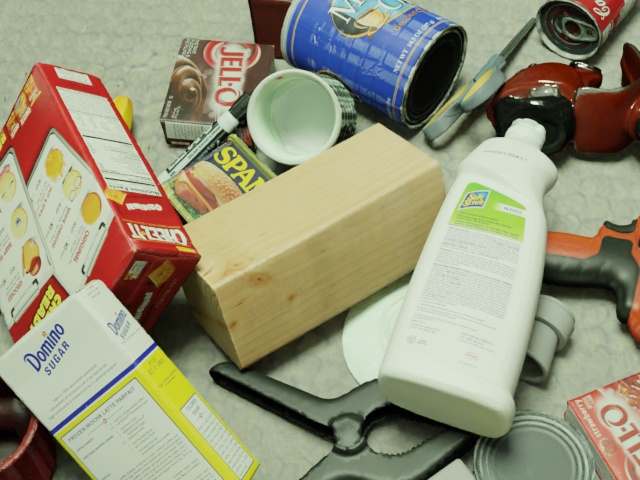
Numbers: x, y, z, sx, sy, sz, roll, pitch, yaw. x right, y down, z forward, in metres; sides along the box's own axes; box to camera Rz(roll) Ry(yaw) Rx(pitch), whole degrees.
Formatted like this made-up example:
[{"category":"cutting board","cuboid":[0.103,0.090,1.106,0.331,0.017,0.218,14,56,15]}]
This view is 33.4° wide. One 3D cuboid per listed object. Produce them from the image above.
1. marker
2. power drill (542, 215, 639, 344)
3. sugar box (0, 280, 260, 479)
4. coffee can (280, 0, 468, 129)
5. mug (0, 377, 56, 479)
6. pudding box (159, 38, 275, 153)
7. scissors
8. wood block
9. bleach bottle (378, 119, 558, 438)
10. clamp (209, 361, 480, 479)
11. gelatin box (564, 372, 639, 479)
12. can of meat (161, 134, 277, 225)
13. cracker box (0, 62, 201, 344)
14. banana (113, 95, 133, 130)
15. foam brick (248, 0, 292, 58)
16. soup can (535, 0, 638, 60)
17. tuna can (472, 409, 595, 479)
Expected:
[{"category":"marker","cuboid":[-0.099,-0.087,0.946,0.121,0.020,0.020,-44,59,8]},{"category":"power drill","cuboid":[0.226,-0.011,0.879,0.188,0.057,0.184,14,57,14]},{"category":"sugar box","cuboid":[-0.134,0.122,0.743,0.093,0.048,0.176,-38,92,20]},{"category":"coffee can","cuboid":[0.049,-0.178,0.981,0.140,0.103,0.102,31,62,23]},{"category":"mug","cuboid":[-0.254,0.152,0.781,0.117,0.081,0.093,-10,55,-4]},{"category":"pudding box","cuboid":[-0.094,-0.138,1.001,0.090,0.039,0.113,5,56,6]},{"category":"scissors","cuboid":[0.167,-0.162,0.981,0.016,0.096,0.201,48,67,-9]},{"category":"wood block","cuboid":[-0.005,0.002,0.852,0.205,0.090,0.091,-29,40,-18]},{"category":"bleach bottle","cuboid":[0.129,0.015,0.800,0.103,0.068,0.250,17,62,15]},{"category":"clamp","cuboid":[0.017,0.159,0.785,0.210,0.036,0.164,-3,55,5]},{"category":"gelatin box","cuboid":[0.234,0.147,0.784,0.073,0.030,0.089,-20,56,-10]},{"category":"can of meat","cuboid":[-0.079,-0.029,0.915,0.083,0.057,0.102,-35,59,-16]},{"category":"cracker box","cuboid":[-0.196,-0.008,0.842,0.071,0.164,0.214,6,41,-45]},{"category":"banana","cuboid":[-0.180,-0.046,0.938,0.069,0.037,0.198,-26,50,7]},{"category":"foam brick","cuboid":[-0.036,-0.221,1.034,0.051,0.078,0.053,7,55,10]},{"category":"soup can","cuboid":[0.263,-0.230,1.026,0.069,0.068,0.102,30,61,22]},{"category":"tuna can","cuboid":[0.153,0.168,0.772,0.086,0.034,0.086,-2,55,2]}]
